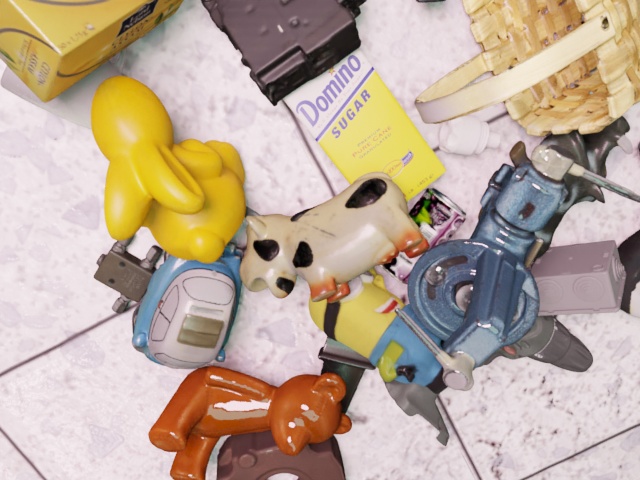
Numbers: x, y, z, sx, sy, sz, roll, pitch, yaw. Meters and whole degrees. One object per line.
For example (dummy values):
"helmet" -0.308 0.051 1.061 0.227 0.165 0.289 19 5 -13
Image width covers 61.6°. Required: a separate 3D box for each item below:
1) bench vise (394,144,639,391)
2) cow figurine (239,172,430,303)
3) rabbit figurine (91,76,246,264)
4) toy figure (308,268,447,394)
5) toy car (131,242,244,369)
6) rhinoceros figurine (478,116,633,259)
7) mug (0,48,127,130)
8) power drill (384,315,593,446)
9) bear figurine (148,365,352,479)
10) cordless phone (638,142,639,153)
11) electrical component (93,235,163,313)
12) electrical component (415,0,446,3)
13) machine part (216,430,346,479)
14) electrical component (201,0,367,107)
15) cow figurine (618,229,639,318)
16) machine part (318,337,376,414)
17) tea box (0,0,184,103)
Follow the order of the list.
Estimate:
"bench vise" 0.154 0.031 0.476 0.129 0.241 0.223 39 127 1
"cow figurine" -0.001 -0.002 0.551 0.195 0.085 0.127 -30 69 17
"rabbit figurine" -0.152 -0.061 0.496 0.122 0.162 0.173 -19 126 9
"toy figure" 0.067 0.100 0.593 0.180 0.082 0.089 38 103 14
"toy car" -0.134 0.080 0.579 0.109 0.103 0.161 19 106 -28
"rhinoceros figurine" 0.263 -0.060 0.596 0.112 0.073 0.190 28 104 -13
"mug" -0.224 -0.159 0.515 0.107 0.081 0.109 36 89 -27
"power drill" 0.196 0.151 0.658 0.232 0.086 0.207 40 104 -15
"bear figurine" -0.068 0.209 0.609 0.196 0.132 0.120 7 132 14
"cordless phone" 0.446 -0.129 0.551 0.088 0.147 0.184 25 107 -22
"electrical component" -0.221 0.037 0.605 0.063 0.021 0.094 32 104 -15
"electrical component" 0.105 -0.290 0.514 0.075 0.048 0.119 -7 110 -3
"machine part" -0.048 0.314 0.700 0.179 0.056 0.179 -2 110 -6
"electrical component" -0.026 -0.212 0.501 0.134 0.058 0.115 -35 83 7
"cow figurine" 0.395 0.014 0.640 0.098 0.068 0.167 19 105 -6
"machine part" 0.026 0.172 0.669 0.084 0.039 0.138 15 105 -16
"tea box" -0.182 -0.200 0.447 0.068 0.098 0.169 49 60 -17
